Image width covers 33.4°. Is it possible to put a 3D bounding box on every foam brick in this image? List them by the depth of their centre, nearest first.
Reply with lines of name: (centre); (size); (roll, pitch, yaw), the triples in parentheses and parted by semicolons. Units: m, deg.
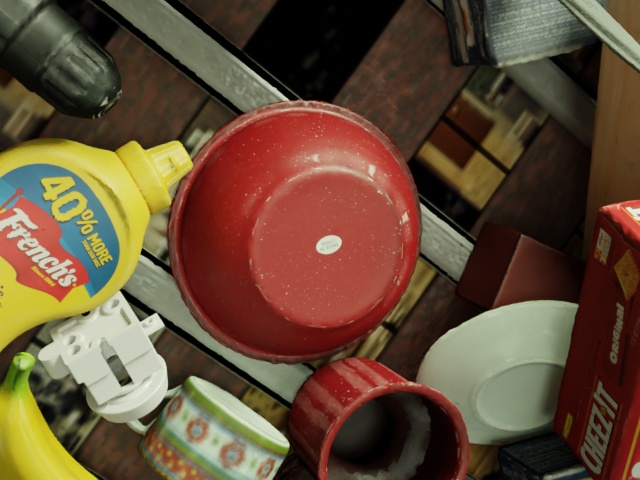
foam brick: (0.135, 0.028, 0.673); (0.078, 0.051, 0.053); (22, 93, -22)

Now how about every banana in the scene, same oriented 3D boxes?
banana: (-0.128, 0.145, 0.601); (0.070, 0.037, 0.197); (-21, 121, 32)

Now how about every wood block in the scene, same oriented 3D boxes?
wood block: (0.222, -0.061, 0.627); (0.090, 0.090, 0.206); (-17, 128, -15)

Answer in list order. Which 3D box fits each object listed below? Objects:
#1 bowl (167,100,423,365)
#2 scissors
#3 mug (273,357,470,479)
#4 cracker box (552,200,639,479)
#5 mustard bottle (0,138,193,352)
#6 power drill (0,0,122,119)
bowl: (-0.004, 0.001, 0.619); (0.162, 0.055, 0.162); (-3, 100, -19)
scissors: (0.130, -0.161, 0.587); (0.096, 0.202, 0.016); (-35, 152, -28)
mug: (0.020, 0.125, 0.634); (0.117, 0.082, 0.093); (-33, 108, -11)
cracker box: (0.253, 0.048, 0.611); (0.213, 0.072, 0.164); (-11, 126, -18)
mustard bottle: (-0.154, 0.001, 0.566); (0.191, 0.058, 0.096); (-31, 108, -12)
power drill: (-0.215, -0.076, 0.511); (0.184, 0.057, 0.187); (41, 75, -7)
